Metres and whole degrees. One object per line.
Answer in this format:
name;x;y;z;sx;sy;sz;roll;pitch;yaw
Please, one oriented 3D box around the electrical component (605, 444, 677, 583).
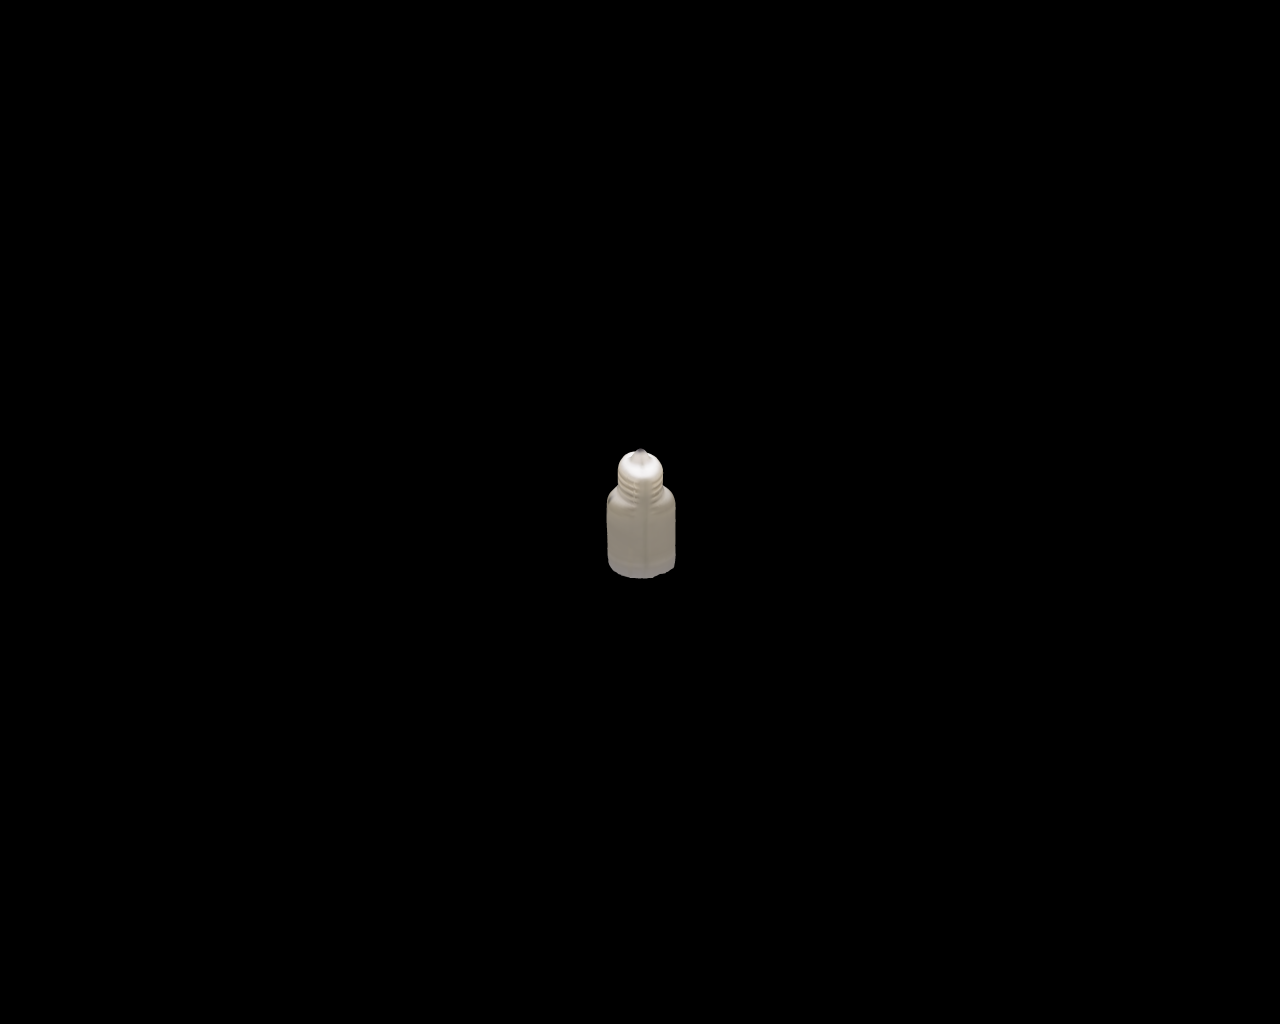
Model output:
electrical component;0.001;-0.003;0.650;0.043;0.080;0.043;0;28;0
